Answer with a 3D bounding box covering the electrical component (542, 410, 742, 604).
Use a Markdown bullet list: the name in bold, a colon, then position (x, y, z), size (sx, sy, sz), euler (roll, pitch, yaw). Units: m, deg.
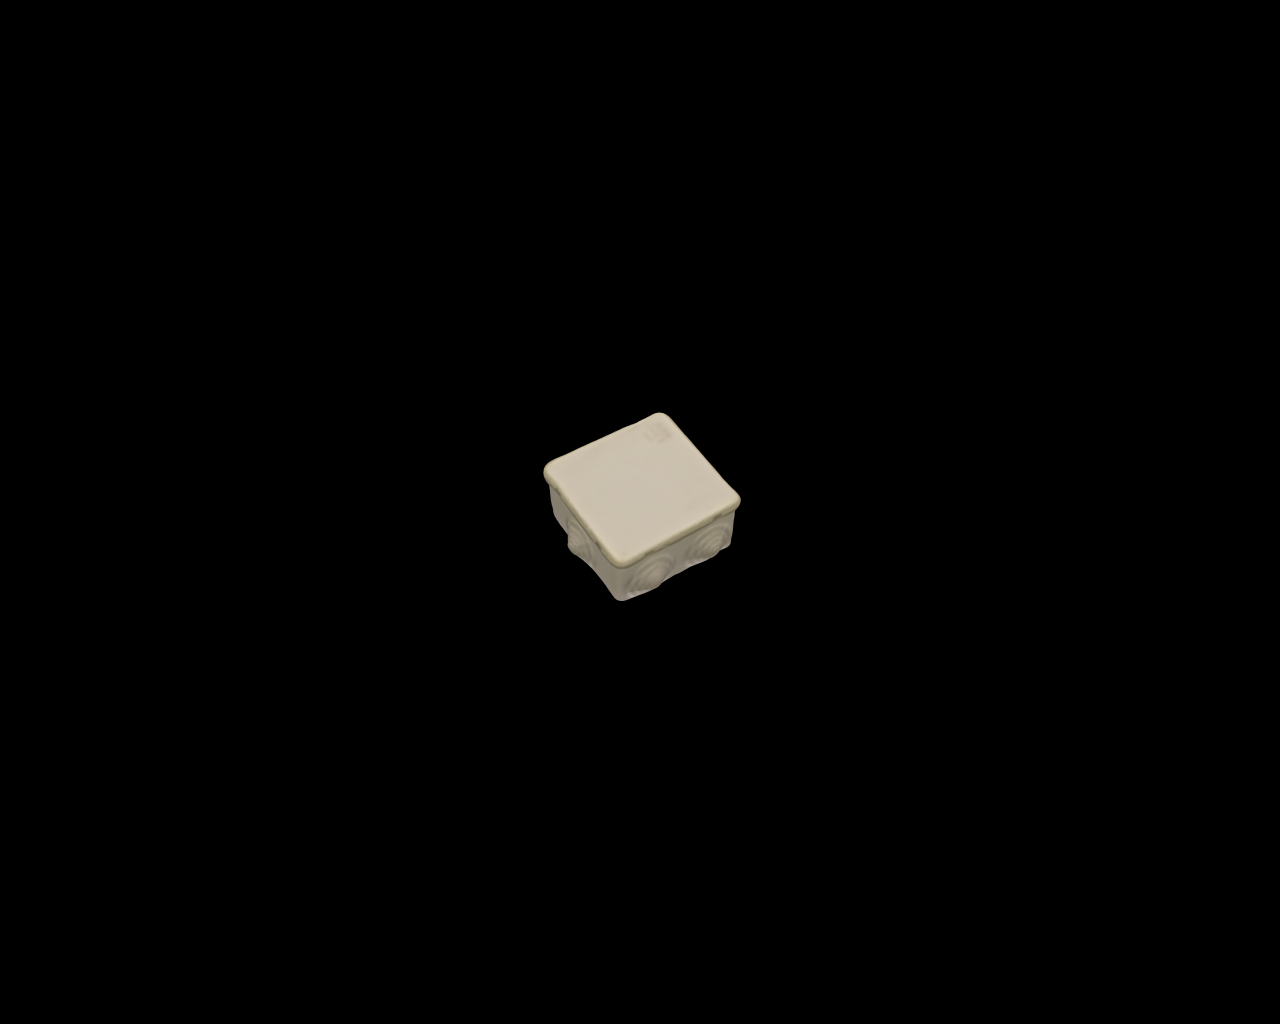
- **electrical component**: position (0.001, -0.003, 0.650), size (0.100, 0.100, 0.048), euler (-27, -33, -19)
